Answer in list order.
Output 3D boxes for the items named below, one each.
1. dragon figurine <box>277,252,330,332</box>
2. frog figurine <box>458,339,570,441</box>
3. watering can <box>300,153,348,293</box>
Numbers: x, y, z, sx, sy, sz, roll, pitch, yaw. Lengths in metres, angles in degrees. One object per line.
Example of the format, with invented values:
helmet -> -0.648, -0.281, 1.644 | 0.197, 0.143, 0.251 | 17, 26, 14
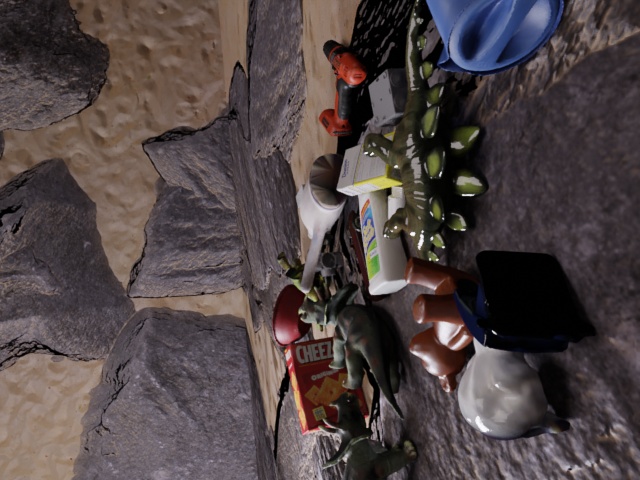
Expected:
dragon figurine -> -0.014, 0.164, 1.494 | 0.418, 0.122, 0.237 | -122, 14, -49
frog figurine -> 0.229, 0.166, 0.665 | 0.137, 0.123, 0.160 | 51, -160, -88
watering can -> 0.004, -0.063, 1.254 | 0.220, 0.104, 0.355 | 114, 164, -60
